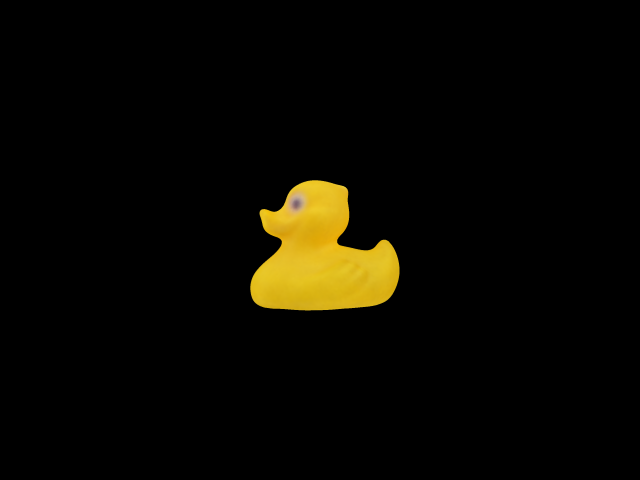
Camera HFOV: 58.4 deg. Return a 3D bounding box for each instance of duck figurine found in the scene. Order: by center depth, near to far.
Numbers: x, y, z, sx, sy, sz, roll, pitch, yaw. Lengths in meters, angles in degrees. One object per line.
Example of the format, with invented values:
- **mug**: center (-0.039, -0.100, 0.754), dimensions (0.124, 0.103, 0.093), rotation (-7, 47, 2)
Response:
- **duck figurine**: center (0.004, 0.001, 0.400), dimensions (0.104, 0.086, 0.077), rotation (0, 4, -7)
